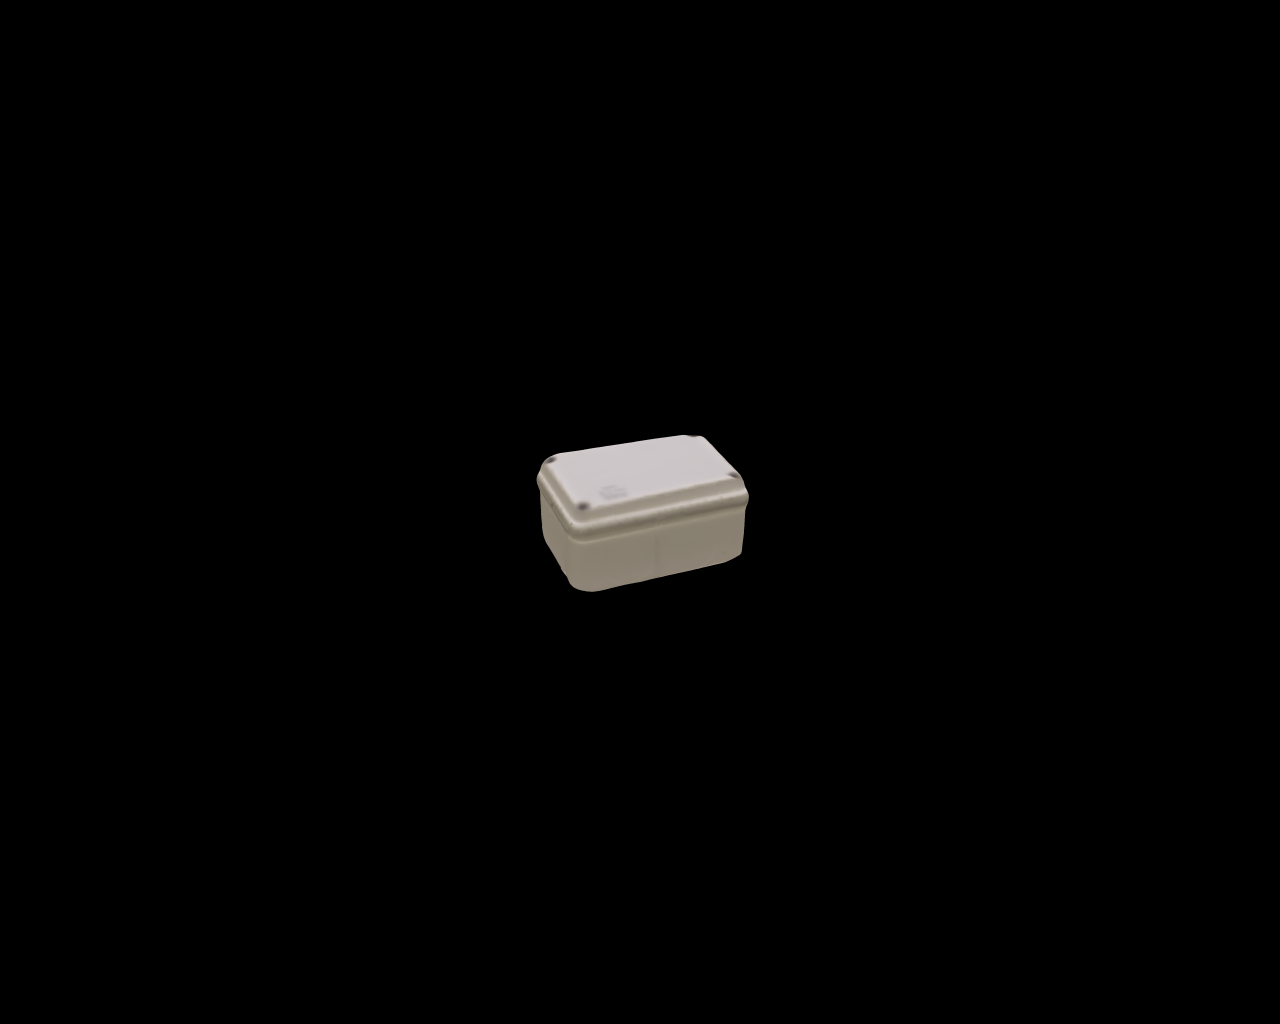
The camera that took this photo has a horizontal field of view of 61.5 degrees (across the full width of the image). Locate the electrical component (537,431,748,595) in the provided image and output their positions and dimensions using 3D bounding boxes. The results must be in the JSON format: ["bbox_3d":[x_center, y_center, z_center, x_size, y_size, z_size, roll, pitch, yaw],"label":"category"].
[{"bbox_3d":[0.001,-0.003,0.650,0.113,0.057,0.078,-11,32,-18],"label":"electrical component"}]
